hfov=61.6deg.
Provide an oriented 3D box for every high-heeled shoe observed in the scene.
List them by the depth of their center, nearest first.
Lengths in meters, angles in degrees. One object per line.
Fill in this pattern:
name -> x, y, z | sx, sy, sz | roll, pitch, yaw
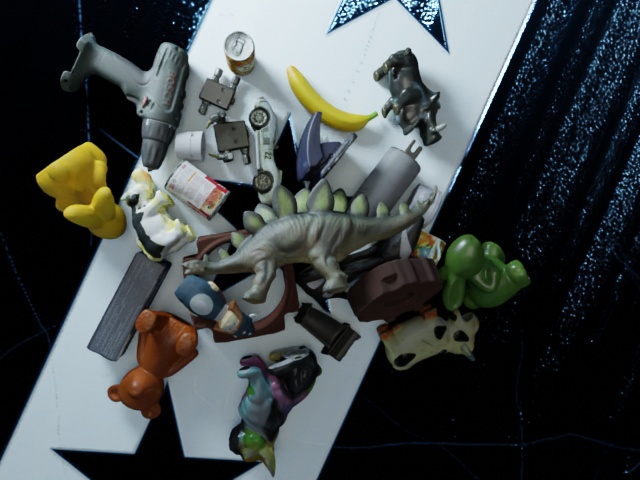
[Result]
high-heeled shoe -> 0.074, 0.024, 1.016 | 0.145, 0.086, 0.248 | 30, 106, -24

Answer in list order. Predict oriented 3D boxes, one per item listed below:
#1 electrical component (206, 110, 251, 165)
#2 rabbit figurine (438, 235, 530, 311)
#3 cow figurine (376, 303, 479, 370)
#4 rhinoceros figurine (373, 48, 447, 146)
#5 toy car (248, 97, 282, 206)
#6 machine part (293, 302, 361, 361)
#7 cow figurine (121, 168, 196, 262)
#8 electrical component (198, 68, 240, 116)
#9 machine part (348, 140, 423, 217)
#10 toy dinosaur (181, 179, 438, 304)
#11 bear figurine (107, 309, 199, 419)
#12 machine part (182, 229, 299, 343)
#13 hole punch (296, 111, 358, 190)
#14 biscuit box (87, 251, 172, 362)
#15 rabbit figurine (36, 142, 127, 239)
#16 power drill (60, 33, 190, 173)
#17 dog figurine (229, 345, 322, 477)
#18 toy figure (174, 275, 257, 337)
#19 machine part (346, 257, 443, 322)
electrical component -> -0.172, -0.191, 1.008 | 0.078, 0.045, 0.102 | -4, 93, -5
rabbit figurine -> 0.285, 0.054, 1.025 | 0.159, 0.121, 0.170 | -40, 130, 13
cow figurine -> 0.222, 0.193, 1.055 | 0.195, 0.085, 0.127 | -23, 97, -2
rhinoceros figurine -> 0.177, -0.271, 1.038 | 0.112, 0.073, 0.190 | -22, 93, -16
toy car -> -0.101, -0.164, 1.004 | 0.056, 0.073, 0.201 | -3, 93, -3
machine part -> 0.010, 0.176, 1.048 | 0.138, 0.039, 0.084 | 42, 92, -18
cow figurine -> -0.310, -0.046, 0.980 | 0.098, 0.068, 0.167 | -37, 78, 0
electrical component -> -0.191, -0.273, 1.013 | 0.063, 0.021, 0.094 | 24, 89, -8
machine part -> 0.115, -0.091, 1.032 | 0.079, 0.079, 0.243 | 38, 89, -7
toy dinosaur -> -0.002, -0.003, 0.934 | 0.471, 0.105, 0.198 | -8, 84, -14
bear figurine -> -0.307, 0.229, 0.974 | 0.120, 0.132, 0.196 | 32, 83, -1
machine part -> -0.146, 0.081, 1.005 | 0.201, 0.087, 0.201 | -9, 92, -6
hole punch -> -0.006, -0.162, 0.991 | 0.092, 0.142, 0.116 | 36, 75, -9
biscuit box -> -0.350, 0.118, 0.995 | 0.063, 0.059, 0.202 | 28, 90, -6
rabbit figurine -> -0.400, -0.074, 0.948 | 0.122, 0.162, 0.173 | -36, 114, -16
power drill -> -0.349, -0.262, 0.967 | 0.207, 0.086, 0.232 | 22, 89, -4
dog figurine -> -0.083, 0.324, 1.017 | 0.192, 0.108, 0.219 | -8, 98, -9
toy figure -> -0.180, 0.122, 0.934 | 0.154, 0.058, 0.064 | 38, 127, -9
machine part -> 0.138, 0.095, 0.992 | 0.179, 0.179, 0.056 | -17, 63, -6
